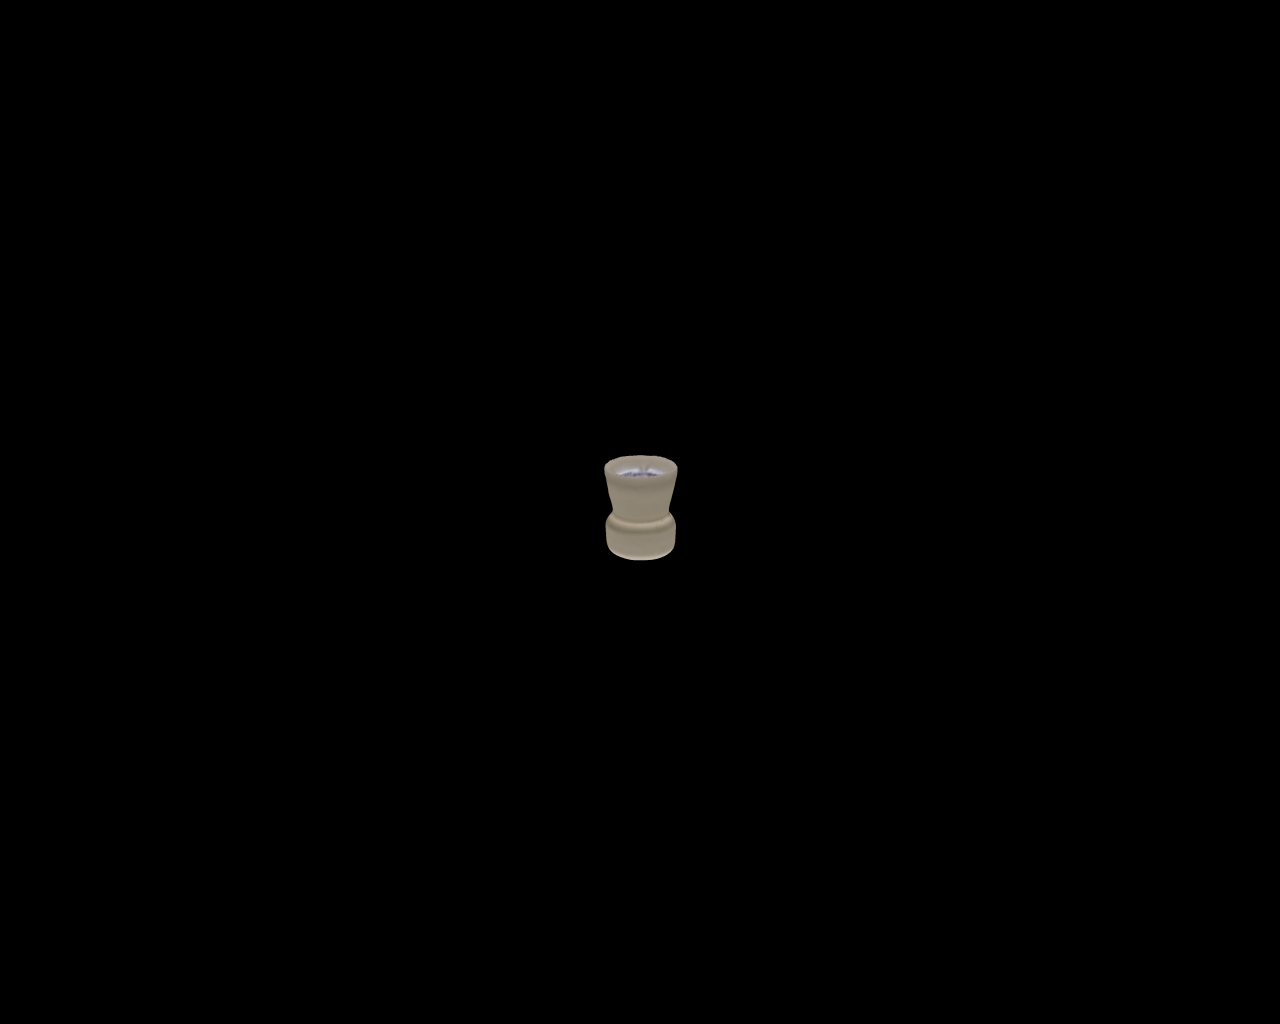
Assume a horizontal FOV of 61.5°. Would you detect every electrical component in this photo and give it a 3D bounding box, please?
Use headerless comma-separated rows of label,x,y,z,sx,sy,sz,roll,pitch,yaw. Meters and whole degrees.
electrical component,0.001,-0.003,0.650,0.045,0.055,0.045,0,21,0
